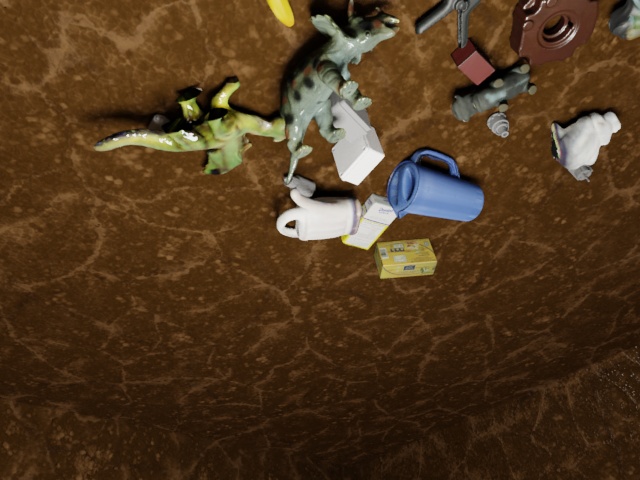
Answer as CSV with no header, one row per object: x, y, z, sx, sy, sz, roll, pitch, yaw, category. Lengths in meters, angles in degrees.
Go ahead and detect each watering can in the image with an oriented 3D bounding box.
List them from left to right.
0.004,-0.066,1.316,0.225,0.105,0.343,-7,166,-10,watering can

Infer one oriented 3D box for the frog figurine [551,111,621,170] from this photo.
0.674,-0.250,1.295,0.159,0.125,0.135,-11,121,18,frog figurine

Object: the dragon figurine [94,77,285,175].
-0.249,-0.212,1.136,0.410,0.125,0.238,-18,149,0,dragon figurine
